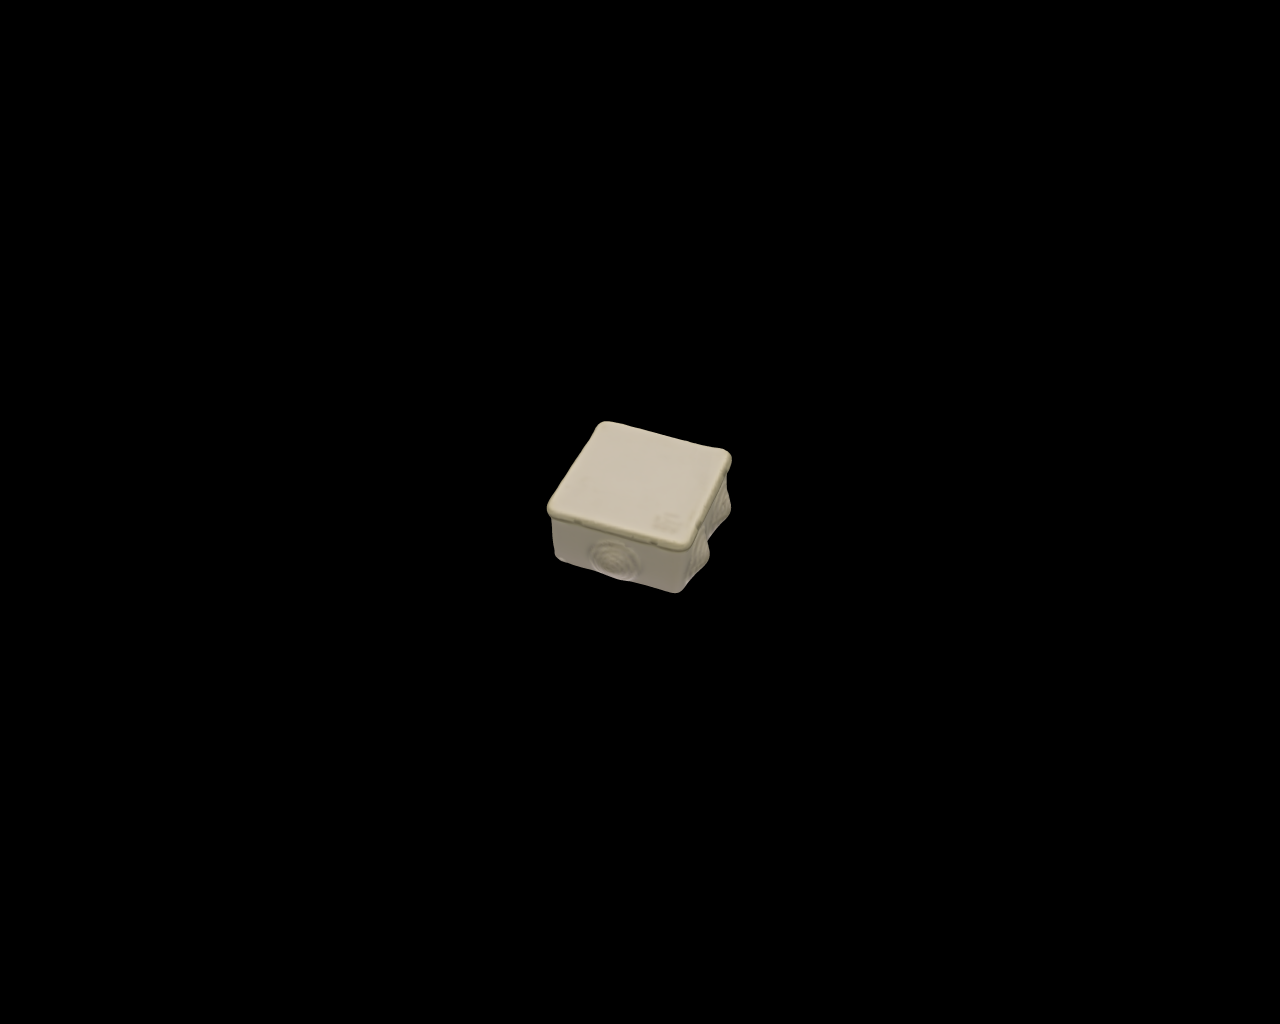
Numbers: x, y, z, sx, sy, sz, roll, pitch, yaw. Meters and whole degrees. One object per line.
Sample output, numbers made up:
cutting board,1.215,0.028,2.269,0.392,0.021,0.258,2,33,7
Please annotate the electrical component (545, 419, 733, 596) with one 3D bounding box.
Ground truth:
electrical component,0.001,-0.003,0.650,0.100,0.048,0.100,15,47,15
